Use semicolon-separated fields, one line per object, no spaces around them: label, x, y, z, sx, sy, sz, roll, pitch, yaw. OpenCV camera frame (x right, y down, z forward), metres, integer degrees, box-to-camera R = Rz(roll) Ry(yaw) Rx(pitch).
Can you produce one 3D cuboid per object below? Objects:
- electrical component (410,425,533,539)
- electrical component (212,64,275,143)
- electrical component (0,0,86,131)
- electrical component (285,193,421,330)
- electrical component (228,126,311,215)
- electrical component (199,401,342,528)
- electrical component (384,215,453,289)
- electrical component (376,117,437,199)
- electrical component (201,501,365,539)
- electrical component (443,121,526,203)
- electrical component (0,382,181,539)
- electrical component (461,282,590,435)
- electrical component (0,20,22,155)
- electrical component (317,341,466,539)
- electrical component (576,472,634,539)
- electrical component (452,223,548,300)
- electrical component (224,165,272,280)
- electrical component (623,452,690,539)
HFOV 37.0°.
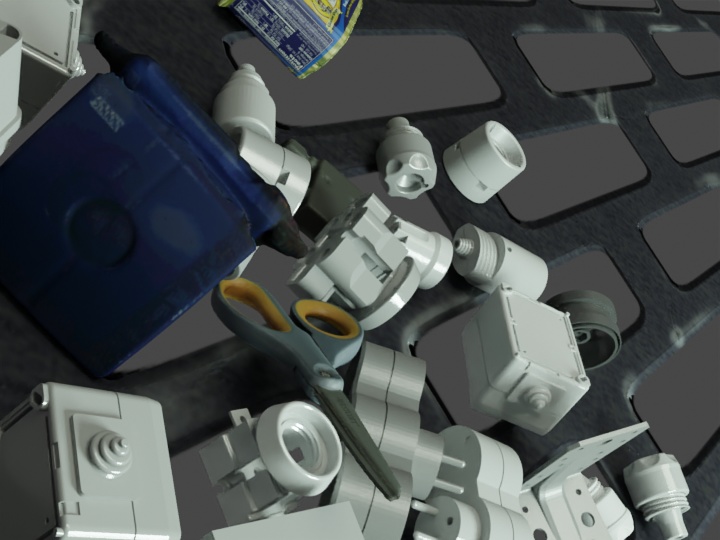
electrical component;0.056;0.151;0.609;0.074;0.052;0.138;28;41;-33
electrical component;-0.074;-0.103;0.691;0.040;0.040;0.078;30;40;-32
electrical component;-0.187;-0.117;0.544;0.096;0.061;0.061;27;41;-35
electrical component;0.000;0.000;0.669;0.057;0.058;0.078;46;66;-17
electrical component;-0.065;-0.054;0.647;0.047;0.055;0.055;30;40;-27
electrical component;-0.042;0.095;0.534;0.048;0.055;0.066;-2;62;-52
electrical component;0.035;-0.013;0.748;0.046;0.040;0.040;27;41;-26
electrical component;0.033;-0.088;0.809;0.043;0.043;0.062;25;41;-37
electrical component;-0.026;0.187;0.464;0.089;0.062;0.150;2;58;-50
electrical component;0.105;-0.091;0.899;0.055;0.047;0.055;32;39;-30
electrical component;-0.110;0.088;0.418;0.061;0.096;0.061;17;47;-44
electrical component;0.110;0.067;0.738;0.062;0.061;0.096;24;32;-18
electrical component;-0.207;-0.078;0.447;0.113;0.057;0.078;20;38;1
electrical component;0.023;0.102;0.586;0.074;0.052;0.138;18;38;-5
electrical component;0.161;0.161;0.748;0.061;0.035;0.035;54;33;5
electrical component;0.100;-0.005;0.817;0.081;0.043;0.043;25;42;-36
electrical component;-0.076;-0.030;0.588;0.055;0.055;0.047;43;62;-16
electrical component;0.228;0.173;0.813;0.043;0.043;0.062;14;50;-45
